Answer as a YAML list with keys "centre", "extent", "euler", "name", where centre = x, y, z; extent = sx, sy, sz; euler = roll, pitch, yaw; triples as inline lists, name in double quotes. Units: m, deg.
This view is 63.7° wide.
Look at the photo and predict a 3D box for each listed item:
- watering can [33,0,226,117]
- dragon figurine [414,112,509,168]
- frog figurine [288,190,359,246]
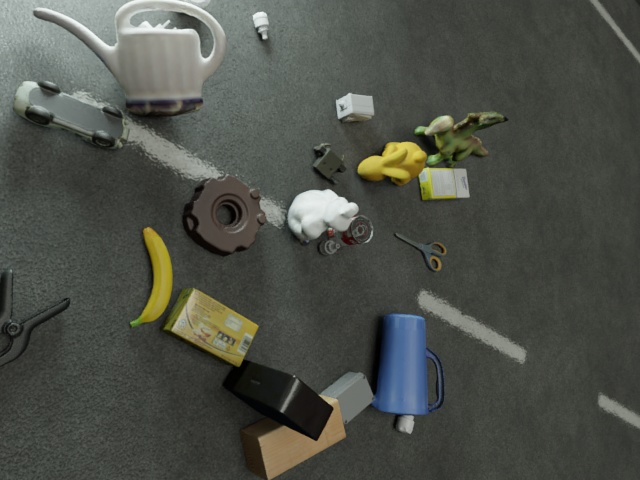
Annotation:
- centre: [-0.358, -0.354, 1.013]
  extent: [0.348, 0.105, 0.221]
  euler: [-5, 108, -12]
  name: "watering can"
- centre: [0.439, -0.303, 1.506]
  extent: [0.411, 0.240, 0.123]
  euler: [-4, 81, -34]
  name: "dragon figurine"
- centre: [0.004, -0.060, 1.200]
  extent: [0.121, 0.158, 0.140]
  euler: [53, 58, -16]
  name: "frog figurine"
